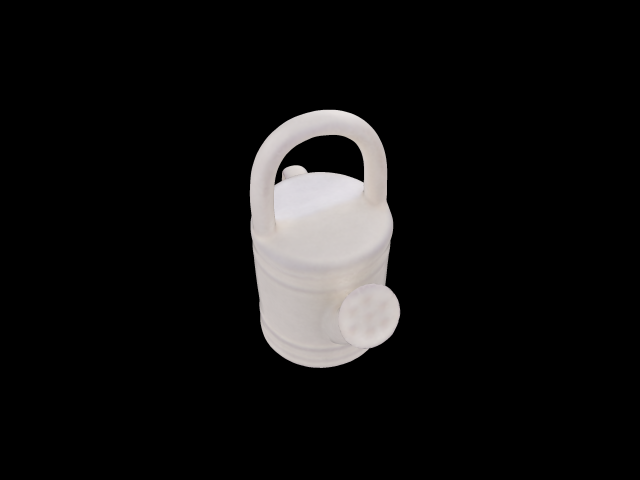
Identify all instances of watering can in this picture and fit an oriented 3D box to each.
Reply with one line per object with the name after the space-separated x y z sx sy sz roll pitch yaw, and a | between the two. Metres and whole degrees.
0.006 0.001 0.401 0.101 0.194 0.172 -31 53 -27 | watering can
